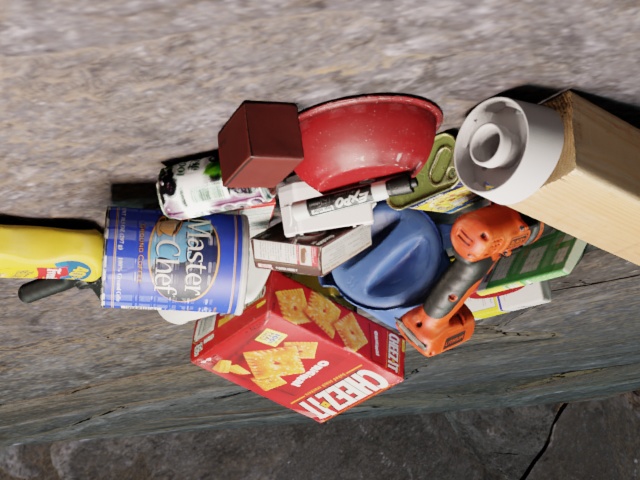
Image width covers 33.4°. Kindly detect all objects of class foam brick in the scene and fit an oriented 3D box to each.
[{"bbox_3d":[-0.053,-0.083,0.944,0.051,0.053,0.078,0,164,-24],"label":"foam brick"}]

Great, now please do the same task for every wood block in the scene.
[{"bbox_3d":[0.281,-0.054,1.042,0.205,0.090,0.091,21,148,-32],"label":"wood block"}]

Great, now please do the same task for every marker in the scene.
[{"bbox_3d":[0.032,-0.040,0.987,0.121,0.020,0.020,-13,163,17],"label":"marker"}]

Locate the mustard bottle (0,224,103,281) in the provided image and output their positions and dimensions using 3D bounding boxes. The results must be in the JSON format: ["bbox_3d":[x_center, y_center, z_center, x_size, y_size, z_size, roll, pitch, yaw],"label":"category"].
[{"bbox_3d":[-0.294,0.015,1.159,0.191,0.058,0.096,3,163,-33],"label":"mustard bottle"}]

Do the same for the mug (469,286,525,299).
[{"bbox_3d":[0.227,0.031,1.405,0.093,0.081,0.117,-15,163,18],"label":"mug"}]

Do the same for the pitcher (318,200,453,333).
[{"bbox_3d":[0.113,0.044,1.293,0.149,0.145,0.242,26,173,22],"label":"pitcher"}]

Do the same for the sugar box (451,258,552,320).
[{"bbox_3d":[0.231,0.061,1.498,0.176,0.093,0.048,-16,167,30],"label":"sugar box"}]

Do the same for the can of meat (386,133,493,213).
[{"bbox_3d":[0.129,-0.065,1.084,0.083,0.057,0.102,5,160,-43],"label":"can of meat"}]

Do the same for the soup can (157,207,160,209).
[{"bbox_3d":[-0.167,0.008,1.177,0.068,0.068,0.102,-4,163,-14],"label":"soup can"}]

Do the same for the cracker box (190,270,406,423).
[{"bbox_3d":[-0.027,0.137,1.309,0.213,0.072,0.164,30,136,-28],"label":"cracker box"}]

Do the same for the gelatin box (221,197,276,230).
[{"bbox_3d":[-0.088,-0.035,1.136,0.073,0.030,0.089,-6,165,-9],"label":"gelatin box"}]

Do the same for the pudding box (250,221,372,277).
[{"bbox_3d":[-0.008,0.001,1.159,0.090,0.039,0.113,6,-157,31],"label":"pudding box"}]

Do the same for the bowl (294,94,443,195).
[{"bbox_3d":[0.039,-0.078,0.997,0.162,0.055,0.162,-7,164,-2],"label":"bowl"}]

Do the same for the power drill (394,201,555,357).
[{"bbox_3d":[0.171,0.031,1.140,0.184,0.057,0.188,-12,139,-47],"label":"power drill"}]

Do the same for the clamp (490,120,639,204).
[{"bbox_3d":[0.288,-0.070,1.171,0.210,0.036,0.164,-20,158,34],"label":"clamp"}]

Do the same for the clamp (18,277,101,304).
[{"bbox_3d":[-0.294,0.043,1.290,0.120,0.039,0.172,-9,161,-28],"label":"clamp"}]

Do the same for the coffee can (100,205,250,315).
[{"bbox_3d":[-0.145,0.021,1.069,0.140,0.103,0.103,4,162,-9],"label":"coffee can"}]

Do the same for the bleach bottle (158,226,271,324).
[{"bbox_3d":[-0.140,0.045,1.296,0.068,0.102,0.251,30,156,-20],"label":"bleach bottle"}]
